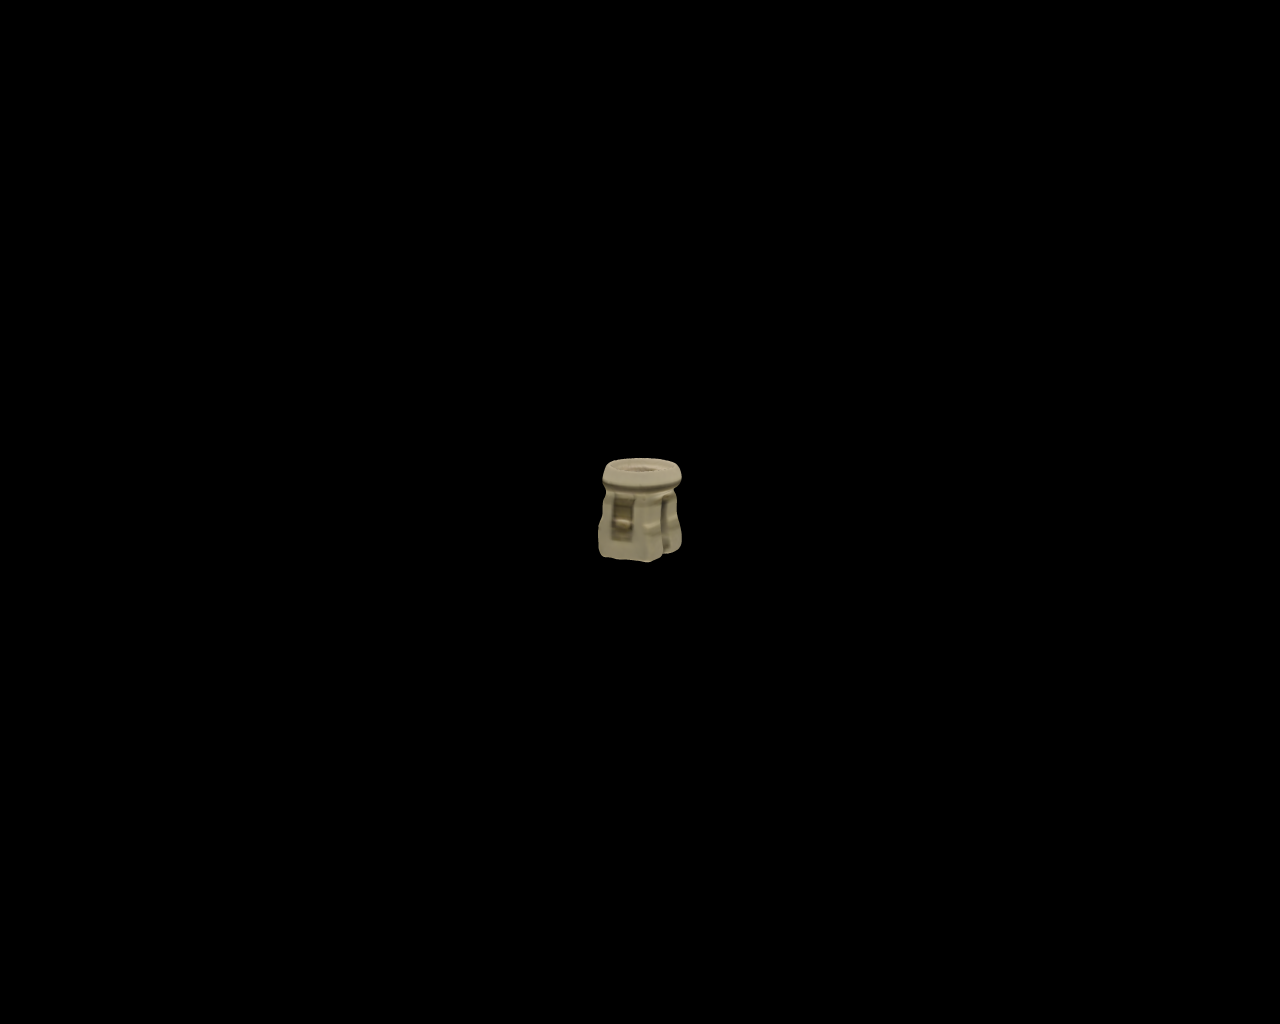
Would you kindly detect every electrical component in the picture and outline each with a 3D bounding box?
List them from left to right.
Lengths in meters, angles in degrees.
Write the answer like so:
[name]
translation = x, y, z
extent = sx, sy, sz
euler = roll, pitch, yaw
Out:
[electrical component]
translation = 0.001, -0.003, 0.650
extent = 0.048, 0.055, 0.066
euler = 6, 13, 27
